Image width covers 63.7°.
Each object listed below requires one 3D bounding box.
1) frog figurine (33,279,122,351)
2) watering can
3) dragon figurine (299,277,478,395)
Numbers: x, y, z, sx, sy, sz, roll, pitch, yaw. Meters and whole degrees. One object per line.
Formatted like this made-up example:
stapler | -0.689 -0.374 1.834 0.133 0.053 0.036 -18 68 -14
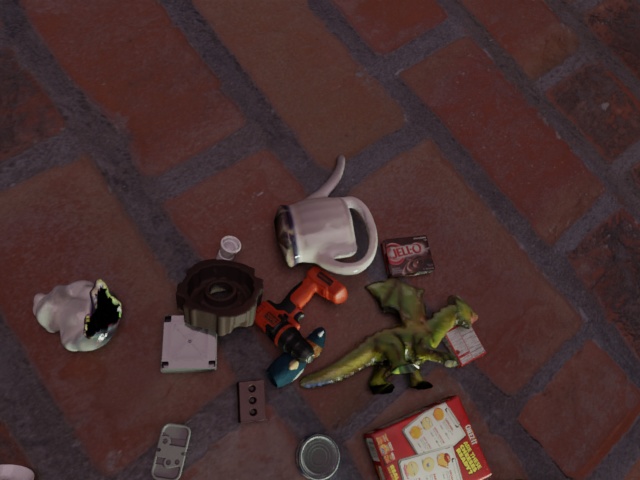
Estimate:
frog figurine | -0.476 0.148 1.003 0.159 0.122 0.139 -10 78 21
watering can | 0.004 -0.060 1.189 0.225 0.101 0.356 -8 52 -8
dragon figurine | 0.156 0.197 1.137 0.410 0.119 0.249 -2 51 -3
